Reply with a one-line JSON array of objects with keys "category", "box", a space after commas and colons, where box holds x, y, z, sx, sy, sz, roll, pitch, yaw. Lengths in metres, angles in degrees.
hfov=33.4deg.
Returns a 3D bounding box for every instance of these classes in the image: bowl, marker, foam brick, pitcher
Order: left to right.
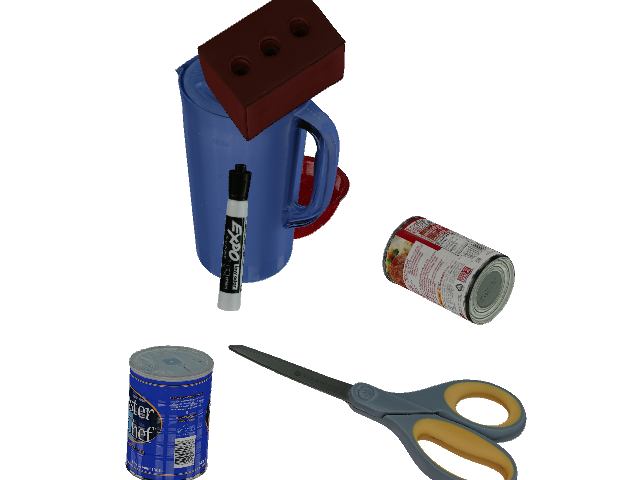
[{"category": "marker", "box": [-0.070, -0.002, 0.871, 0.020, 0.121, 0.020, 6, 13, -1]}, {"category": "pitcher", "box": [-0.070, -0.070, 1.113, 0.145, 0.243, 0.149, -8, 44, -12]}, {"category": "foam brick", "box": [-0.030, -0.111, 0.671, 0.078, 0.053, 0.051, -35, -13, -9]}, {"category": "bowl", "box": [-0.045, -0.047, 1.333, 0.162, 0.055, 0.162, -1, 32, 1]}]

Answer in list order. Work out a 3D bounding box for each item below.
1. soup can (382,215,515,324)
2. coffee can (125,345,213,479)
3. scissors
[{"category": "soup can", "box": [0.116, 0.026, 0.968, 0.102, 0.068, 0.068, 27, 18, 40]}, {"category": "coffee can", "box": [-0.187, 0.213, 1.317, 0.103, 0.140, 0.103, 4, 15, -1]}, {"category": "scissors", "box": [0.046, 0.096, 0.690, 0.202, 0.016, 0.096, 31, 45, 25]}]
